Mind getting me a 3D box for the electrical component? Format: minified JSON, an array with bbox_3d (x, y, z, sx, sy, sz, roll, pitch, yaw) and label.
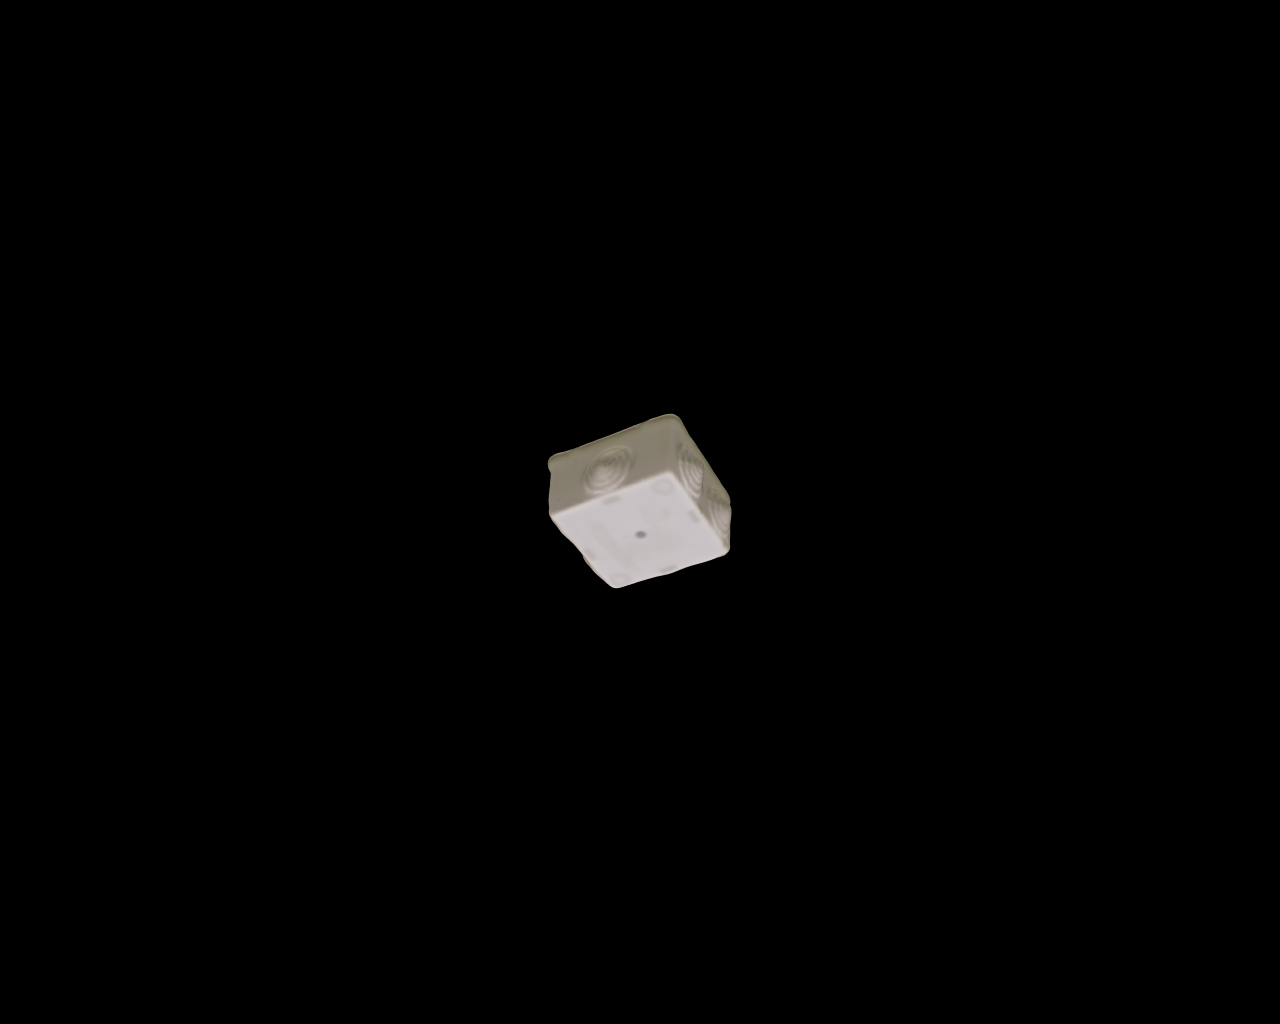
[{"bbox_3d":[0.001,-0.003,0.650,0.099,0.048,0.099,-19,-46,19],"label":"electrical component"}]
